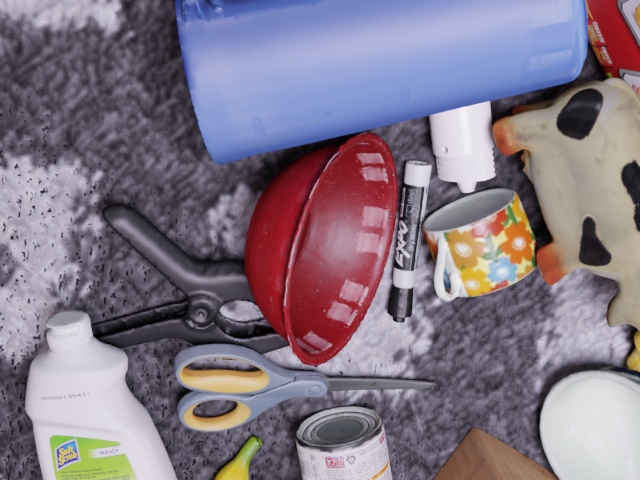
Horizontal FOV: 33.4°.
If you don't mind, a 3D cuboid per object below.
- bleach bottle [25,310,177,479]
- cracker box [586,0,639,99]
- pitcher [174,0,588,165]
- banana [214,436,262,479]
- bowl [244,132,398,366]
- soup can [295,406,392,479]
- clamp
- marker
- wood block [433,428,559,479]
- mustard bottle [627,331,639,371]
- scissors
[{"bbox_3d":[-0.148,0.168,0.775,0.102,0.068,0.251,-9,111,-1],"label":"bleach bottle"},{"bbox_3d":[0.260,-0.109,0.664,0.072,0.214,0.164,-33,105,-9],"label":"cracker box"},{"bbox_3d":[0.035,-0.136,0.659,0.243,0.149,0.145,-10,109,5],"label":"pitcher"},{"bbox_3d":[-0.043,0.252,0.833,0.069,0.037,0.198,-21,106,0],"label":"banana"},{"bbox_3d":[-0.005,0.001,0.726,0.055,0.161,0.162,16,106,25],"label":"bowl"},{"bbox_3d":[0.022,0.186,0.804,0.068,0.068,0.102,-10,106,-2],"label":"soup can"},{"bbox_3d":[-0.095,0.052,0.774,0.171,0.039,0.120,23,119,-12],"label":"clamp"},{"bbox_3d":[0.065,0.003,0.781,0.020,0.020,0.121,4,105,-6],"label":"marker"},{"bbox_3d":[0.140,0.229,0.753,0.090,0.206,0.091,33,100,-12],"label":"wood block"},{"bbox_3d":[0.294,0.038,0.769,0.096,0.058,0.192,43,123,5],"label":"mustard bottle"},{"bbox_3d":[-0.020,0.120,0.806,0.201,0.016,0.096,15,128,-23],"label":"scissors"}]
